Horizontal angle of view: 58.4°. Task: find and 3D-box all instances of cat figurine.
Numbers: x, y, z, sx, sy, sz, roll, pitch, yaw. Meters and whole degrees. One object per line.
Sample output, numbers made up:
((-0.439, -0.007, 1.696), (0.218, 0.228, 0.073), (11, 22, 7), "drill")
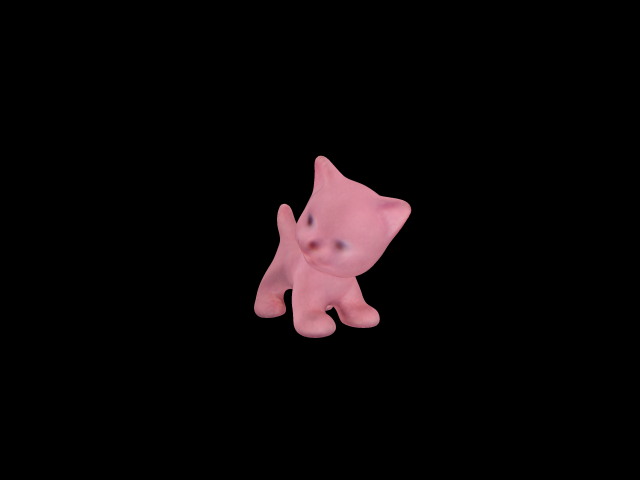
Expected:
((0.004, 0.001, 0.400), (0.067, 0.118, 0.127), (-3, 6, -33), "cat figurine")
